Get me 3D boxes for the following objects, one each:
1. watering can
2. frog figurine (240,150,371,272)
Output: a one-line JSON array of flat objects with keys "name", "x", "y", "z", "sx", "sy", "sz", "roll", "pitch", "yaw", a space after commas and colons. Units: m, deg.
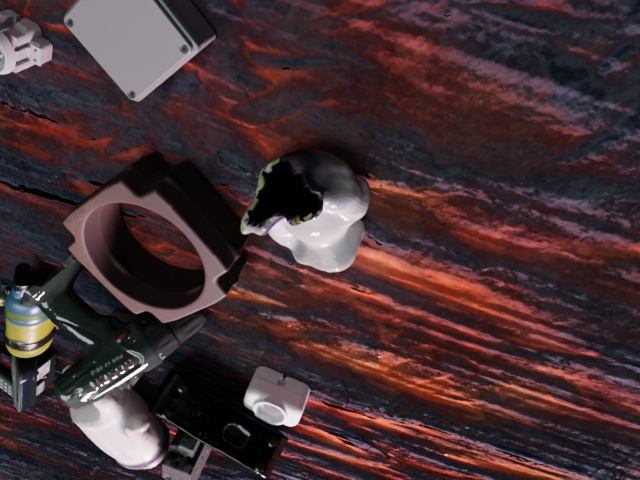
[{"name": "watering can", "x": -0.346, "y": 0.323, "z": 0.909, "sx": 0.348, "sy": 0.106, "sz": 0.220, "roll": 7, "pitch": 135, "yaw": 45}, {"name": "frog figurine", "x": 0.002, "y": -0.030, "z": 0.595, "sx": 0.136, "sy": 0.125, "sz": 0.158, "roll": -31, "pitch": 147, "yaw": 25}]
